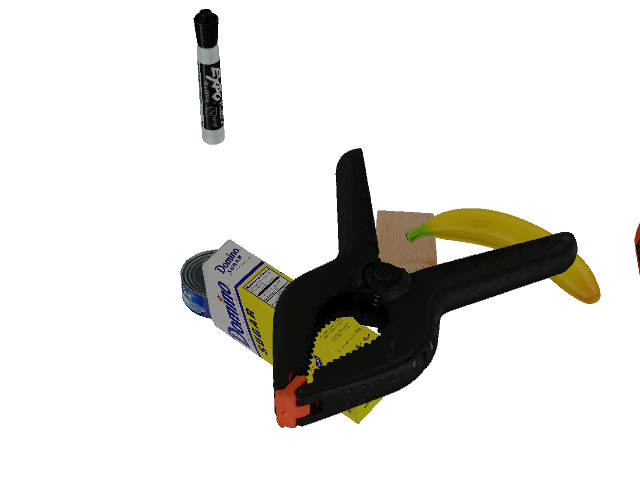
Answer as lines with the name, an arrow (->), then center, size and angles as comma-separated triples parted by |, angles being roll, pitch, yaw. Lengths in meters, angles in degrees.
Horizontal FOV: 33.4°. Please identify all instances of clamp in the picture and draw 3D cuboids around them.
clamp -> 0.030, 0.025, 0.625 | 0.165, 0.036, 0.209 | 29, 51, 28

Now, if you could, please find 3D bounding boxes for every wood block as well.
wood block -> 0.124, 0.036, 1.587 | 0.091, 0.090, 0.206 | 4, 24, 3

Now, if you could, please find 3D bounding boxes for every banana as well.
banana -> 0.185, 0.007, 1.036 | 0.198, 0.069, 0.037 | 18, -28, 27

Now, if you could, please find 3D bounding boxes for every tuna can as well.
tuna can -> -0.111, 0.048, 1.176 | 0.086, 0.034, 0.086 | 2, 36, -2

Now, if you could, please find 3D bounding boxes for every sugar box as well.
sugar box -> -0.025, 0.080, 0.939 | 0.176, 0.093, 0.048 | 28, 56, 26

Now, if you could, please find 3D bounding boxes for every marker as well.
marker -> -0.088, -0.129, 0.845 | 0.020, 0.121, 0.020 | 1, 43, -1

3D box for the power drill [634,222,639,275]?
power drill -> 0.262, -0.039, 0.737 | 0.057, 0.188, 0.184 | 5, 38, 9
